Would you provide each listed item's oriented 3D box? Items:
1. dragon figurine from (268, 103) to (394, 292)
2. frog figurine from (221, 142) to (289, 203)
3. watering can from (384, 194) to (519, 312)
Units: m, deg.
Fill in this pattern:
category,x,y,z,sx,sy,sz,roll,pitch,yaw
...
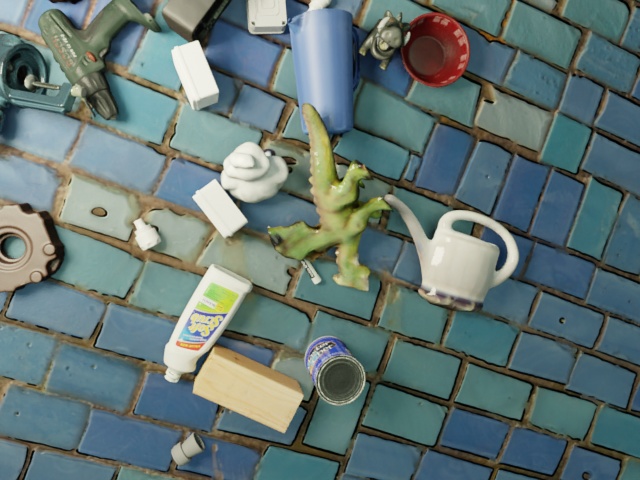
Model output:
category,x,y,z,sx,sy,sz,roll,pitch,yaw
dragon figurine,0.003,-0.053,1.060,0.243,0.124,0.405,-40,114,-2
frog figurine,-0.129,-0.133,1.030,0.137,0.160,0.122,-4,96,-10
watering can,0.276,0.036,1.139,0.347,0.104,0.224,16,90,-12
